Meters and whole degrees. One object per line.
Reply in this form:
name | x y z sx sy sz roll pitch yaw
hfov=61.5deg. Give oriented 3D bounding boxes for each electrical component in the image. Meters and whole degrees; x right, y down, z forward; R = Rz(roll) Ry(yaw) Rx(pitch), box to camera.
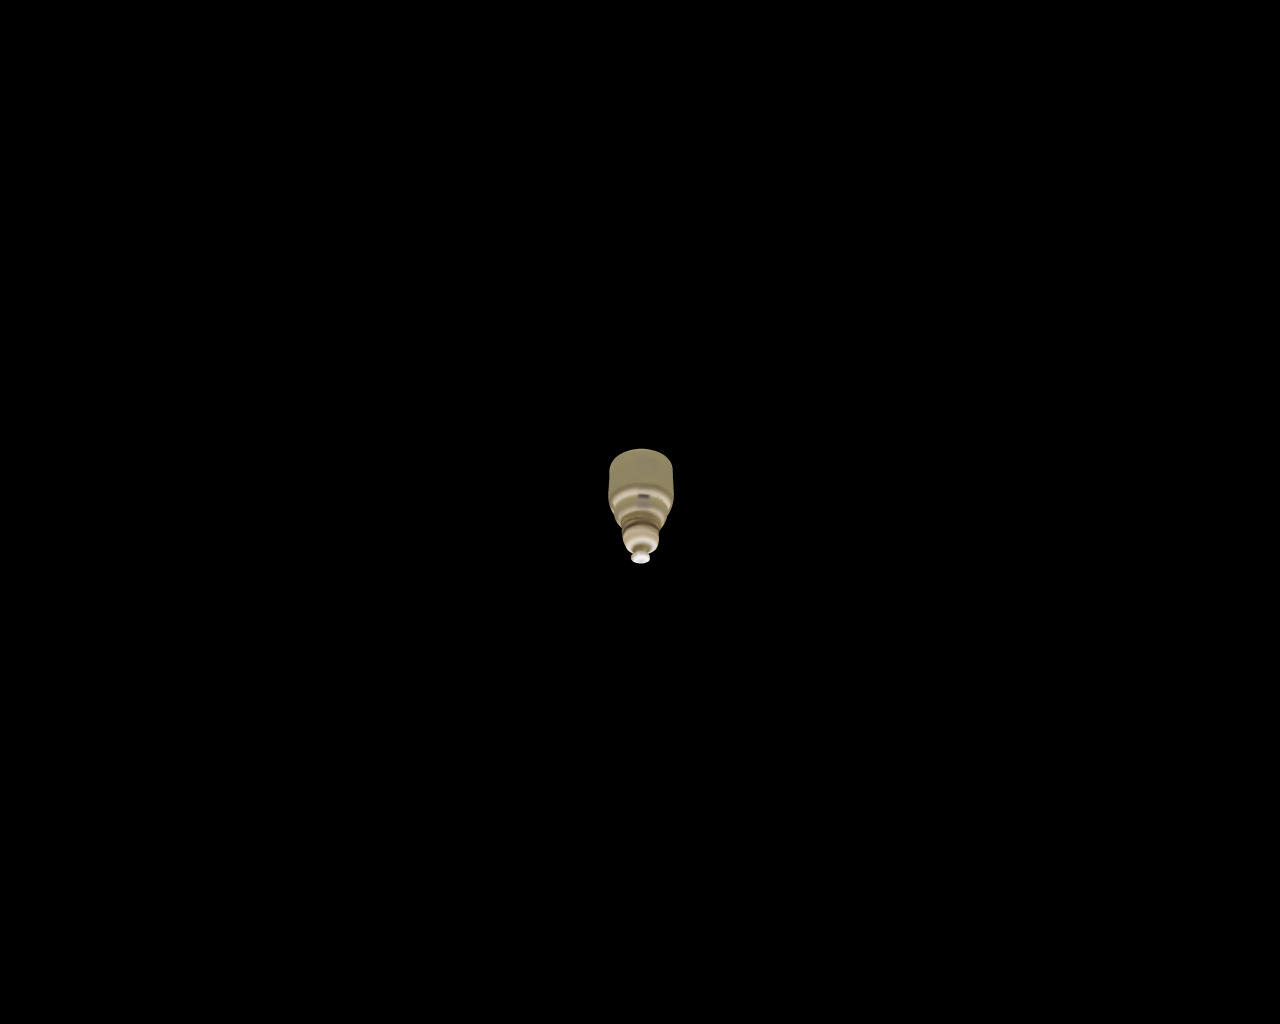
electrical component | 0.001 -0.003 0.650 0.040 0.078 0.040 0 -36 0
